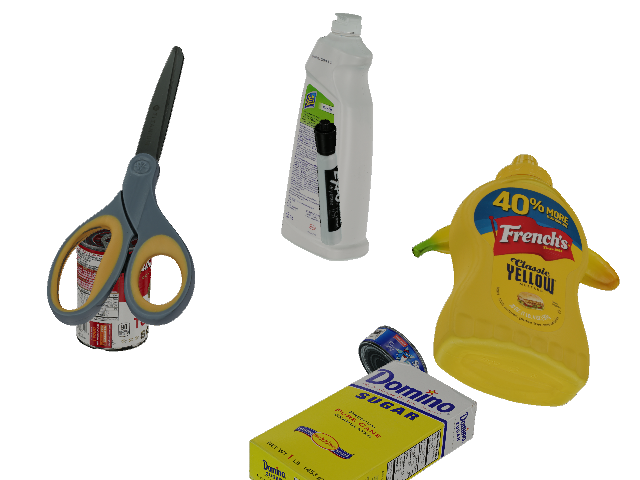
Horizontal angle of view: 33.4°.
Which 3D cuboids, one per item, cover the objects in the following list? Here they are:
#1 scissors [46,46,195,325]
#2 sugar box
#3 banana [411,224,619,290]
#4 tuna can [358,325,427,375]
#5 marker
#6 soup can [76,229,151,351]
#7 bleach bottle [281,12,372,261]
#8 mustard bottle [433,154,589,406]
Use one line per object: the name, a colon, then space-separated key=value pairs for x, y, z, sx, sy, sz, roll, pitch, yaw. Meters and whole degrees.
scissors: x=-0.096 y=-0.030 z=0.662 sx=0.096 sy=0.201 sz=0.016 roll=22 pitch=-23 yaw=14
sugar box: x=0.037 y=0.161 z=0.869 sx=0.093 sy=0.048 sz=0.175 roll=26 pitch=38 yaw=38
banana: x=0.193 y=0.011 z=1.037 sx=0.198 sy=0.037 sz=0.069 roll=8 pitch=47 yaw=21
tuna can: x=0.085 y=0.146 z=1.272 sx=0.033 sy=0.086 sz=0.086 roll=-36 pitch=17 yaw=-26
marker: x=0.007 y=-0.049 z=0.908 sx=0.020 sy=0.121 sz=0.020 roll=-2 pitch=37 yaw=2
soup can: x=-0.189 y=0.041 z=0.971 sx=0.068 sy=0.102 sz=0.068 roll=5 pitch=21 yaw=-2
bleach bottle: x=0.018 y=-0.112 z=1.134 sx=0.067 sy=0.251 sz=0.103 roll=-10 pitch=26 yaw=-42
mustard bottle: x=0.133 y=0.014 z=0.720 sx=0.096 sy=0.191 sz=0.058 roll=18 pitch=-41 yaw=-5
